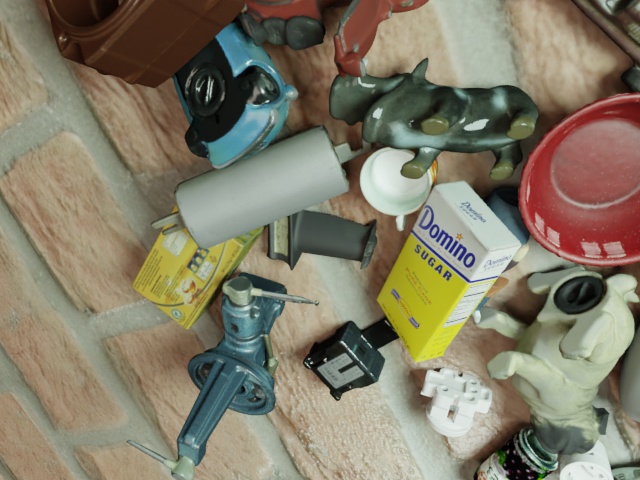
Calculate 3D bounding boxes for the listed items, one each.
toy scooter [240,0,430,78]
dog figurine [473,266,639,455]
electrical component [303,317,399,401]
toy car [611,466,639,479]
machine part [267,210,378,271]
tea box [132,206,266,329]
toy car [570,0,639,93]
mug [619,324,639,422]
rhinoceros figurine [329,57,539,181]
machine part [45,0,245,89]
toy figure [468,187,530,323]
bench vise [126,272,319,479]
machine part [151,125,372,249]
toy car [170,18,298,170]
[{"bbox_3d":[0.003,-0.199,0.469,0.184,0.135,0.075,7,158,15],"label":"toy scooter"},{"bbox_3d":[0.276,0.134,0.562,0.172,0.121,0.190,-29,117,32],"label":"dog figurine"},{"bbox_3d":[0.046,0.144,0.675,0.119,0.048,0.074,-32,101,33],"label":"electrical component"},{"bbox_3d":[0.394,0.278,0.601,0.073,0.056,0.202,44,124,-11],"label":"toy car"},{"bbox_3d":[-0.001,-0.002,0.627,0.139,0.039,0.084,7,109,20],"label":"machine part"},{"bbox_3d":[-0.155,0.021,0.678,0.098,0.068,0.169,40,123,-1],"label":"tea box"},{"bbox_3d":[0.243,-0.193,0.427,0.202,0.053,0.089,44,120,-2],"label":"toy car"},{"bbox_3d":[0.342,0.143,0.528,0.081,0.109,0.107,9,131,11],"label":"mug"},{"bbox_3d":[0.102,-0.117,0.488,0.190,0.112,0.073,7,146,4],"label":"rhinoceros figurine"},{"bbox_3d":[-0.164,-0.261,0.482,0.201,0.087,0.201,-28,74,30],"label":"machine part"},{"bbox_3d":[0.173,0.021,0.556,0.058,0.064,0.154,2,126,-18],"label":"toy figure"},{"bbox_3d":[-0.109,0.162,0.643,0.129,0.241,0.223,24,137,4],"label":"bench vise"},{"bbox_3d":[-0.059,-0.055,0.564,0.243,0.079,0.079,-22,107,3],"label":"machine part"},{"bbox_3d":[-0.085,-0.152,0.543,0.109,0.103,0.161,-35,75,28],"label":"toy car"}]
